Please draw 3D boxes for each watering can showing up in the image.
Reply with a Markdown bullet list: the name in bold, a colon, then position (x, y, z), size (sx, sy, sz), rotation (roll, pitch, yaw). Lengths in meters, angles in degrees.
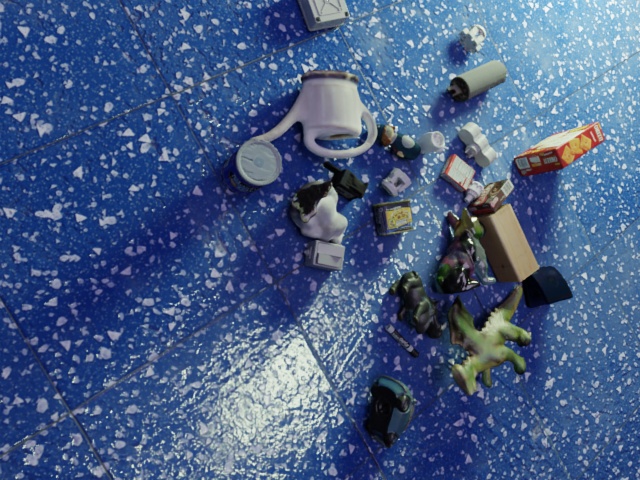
- **watering can**: position (-0.011, -0.315, 1.275), size (0.348, 0.103, 0.226), rotation (-1, 83, -25)

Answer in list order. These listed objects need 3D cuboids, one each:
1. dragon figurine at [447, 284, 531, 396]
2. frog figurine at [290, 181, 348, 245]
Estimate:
- **dragon figurine**: position (0.445, 0.239, 1.395), size (0.240, 0.121, 0.419), rotation (38, 53, -21)
- **frog figurine**: position (0.004, -0.064, 1.268), size (0.156, 0.123, 0.140), rotation (49, 53, -51)
